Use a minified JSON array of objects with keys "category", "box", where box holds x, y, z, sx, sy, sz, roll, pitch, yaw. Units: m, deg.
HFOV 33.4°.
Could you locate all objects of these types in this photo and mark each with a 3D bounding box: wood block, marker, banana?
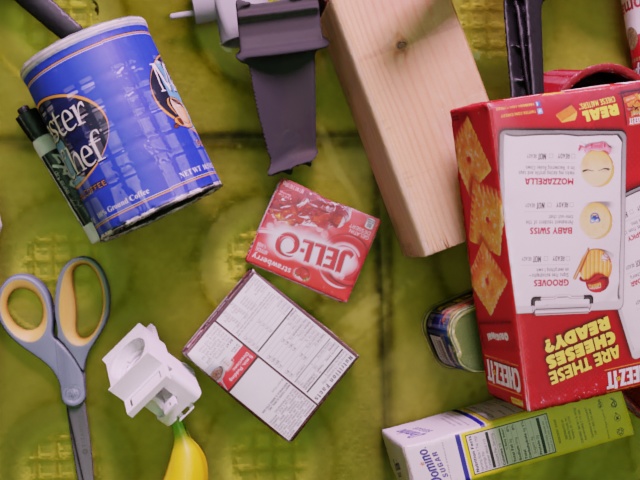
[{"category":"wood block","box":[0.080,-0.098,0.839,0.090,0.090,0.206,-20,91,-6]},{"category":"marker","box":[-0.203,-0.053,0.840,0.020,0.020,0.121,-32,92,-7]},{"category":"banana","box":[-0.146,0.231,0.831,0.070,0.037,0.197,36,82,12]}]

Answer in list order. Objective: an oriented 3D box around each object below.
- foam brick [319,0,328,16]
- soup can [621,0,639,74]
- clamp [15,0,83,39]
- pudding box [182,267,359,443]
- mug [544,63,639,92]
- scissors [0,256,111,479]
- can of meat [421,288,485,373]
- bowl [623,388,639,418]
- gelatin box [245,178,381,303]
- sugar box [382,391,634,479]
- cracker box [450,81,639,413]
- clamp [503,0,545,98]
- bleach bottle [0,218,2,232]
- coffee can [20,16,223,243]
[{"category":"foam brick","box":[0.012,-0.226,0.854,0.051,0.053,0.078,-21,89,-7]},{"category":"soup can","box":[0.287,-0.170,0.876,0.068,0.068,0.102,-9,89,-7]},{"category":"clamp","box":[-0.242,-0.232,0.832,0.171,0.039,0.120,19,75,-4]},{"category":"pudding box","box":[-0.039,0.091,0.845,0.113,0.039,0.090,40,84,-5]},{"category":"mug","box":[0.218,-0.096,0.852,0.117,0.081,0.093,-9,102,-14]},{"category":"scissors","box":[-0.212,0.111,0.836,0.096,0.016,0.202,7,87,-5]},{"category":"can of meat","box":[0.139,0.066,0.843,0.102,0.084,0.057,-23,91,-7]},{"category":"bowl","box":[0.316,0.082,0.878,0.162,0.055,0.162,0,88,-7]},{"category":"gelatin box","box":[-0.005,0.001,0.855,0.089,0.030,0.073,24,86,-5]},{"category":"sugar box","box":[0.144,0.151,0.837,0.176,0.093,0.048,-17,90,-6]},{"category":"cracker box","box":[0.191,-0.001,0.767,0.164,0.072,0.214,-10,96,-16]},{"category":"clamp","box":[0.151,-0.198,0.814,0.164,0.036,0.209,48,60,-22]},{"category":"bleach bottle","box":[-0.297,0.052,0.806,0.102,0.068,0.251,4,85,-5]},{"category":"coffee can","box":[-0.149,-0.082,0.805,0.102,0.103,0.140,-25,91,-7]}]
